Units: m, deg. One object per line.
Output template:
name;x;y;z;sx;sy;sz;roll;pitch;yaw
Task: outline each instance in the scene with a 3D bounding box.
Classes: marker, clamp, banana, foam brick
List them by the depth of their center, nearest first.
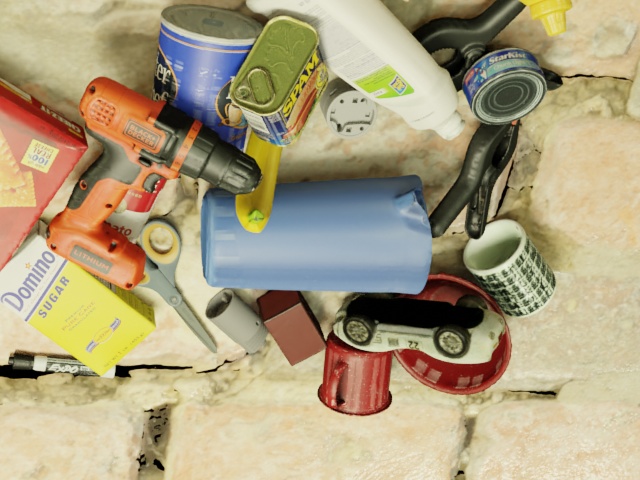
banana;-0.056;-0.076;1.092;0.037;0.197;0.070;24;138;-21
clamp;0.168;-0.197;1.145;0.210;0.036;0.164;-21;135;4
clamp;0.174;-0.072;1.197;0.120;0.039;0.171;-17;128;-56
marker;-0.298;0.145;1.234;0.121;0.020;0.020;8;117;-19
foam brick;-0.032;0.098;1.257;0.051;0.053;0.078;-28;122;2

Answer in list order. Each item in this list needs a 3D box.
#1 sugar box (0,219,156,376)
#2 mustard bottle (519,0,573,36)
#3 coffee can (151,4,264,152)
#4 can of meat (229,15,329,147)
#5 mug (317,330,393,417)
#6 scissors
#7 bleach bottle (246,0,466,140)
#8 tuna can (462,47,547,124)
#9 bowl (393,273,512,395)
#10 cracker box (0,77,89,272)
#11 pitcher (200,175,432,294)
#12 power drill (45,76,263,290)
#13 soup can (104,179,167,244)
sugar box;-0.275;0.067;1.180;0.093;0.048;0.176;-42;122;11
mustard bottle;0.209;-0.295;1.043;0.096;0.058;0.191;-16;92;-21
coffee can;-0.116;-0.151;1.063;0.102;0.103;0.140;4;118;-17
can of meat;-0.036;-0.150;1.032;0.102;0.057;0.084;-62;162;-12
mug;0.039;0.158;1.279;0.093;0.117;0.081;17;116;27
scissors;-0.159;0.048;1.217;0.096;0.016;0.201;-44;120;11
bleach bottle;0.049;-0.187;1.074;0.250;0.103;0.068;40;62;-24
tuna can;0.197;-0.163;1.138;0.086;0.034;0.086;-9;145;-7
bowl;0.161;0.103;1.282;0.162;0.055;0.162;13;118;25
cracker box;-0.359;-0.060;1.061;0.164;0.072;0.214;32;101;-28
pitcher;-0.008;0.001;1.174;0.242;0.145;0.149;-1;107;-10
power drill;-0.170;-0.045;1.035;0.184;0.057;0.188;29;115;-7
soup can;-0.205;-0.048;1.120;0.068;0.068;0.102;20;113;-24
